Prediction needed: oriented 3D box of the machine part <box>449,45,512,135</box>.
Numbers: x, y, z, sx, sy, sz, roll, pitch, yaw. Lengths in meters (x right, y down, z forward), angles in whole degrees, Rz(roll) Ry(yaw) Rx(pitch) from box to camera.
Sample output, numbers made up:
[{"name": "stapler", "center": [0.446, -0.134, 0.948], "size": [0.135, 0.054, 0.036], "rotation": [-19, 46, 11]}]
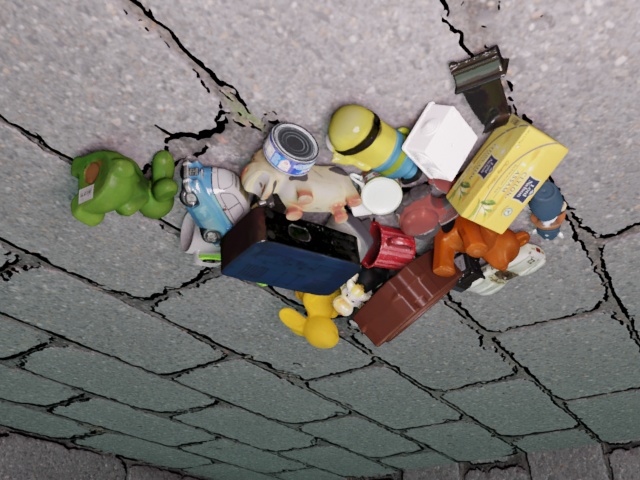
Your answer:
[{"name": "machine part", "center": [0.242, -0.215, 0.781], "size": [0.084, 0.039, 0.138], "rotation": [-20, 138, 19]}]

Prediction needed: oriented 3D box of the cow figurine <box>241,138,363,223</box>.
[{"name": "cow figurine", "center": [-0.038, -0.099, 0.895], "size": [0.195, 0.127, 0.085], "rotation": [3, 141, -29]}]

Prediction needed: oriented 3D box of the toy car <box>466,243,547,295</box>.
[{"name": "toy car", "center": [0.390, 0.068, 1.160], "size": [0.073, 0.056, 0.201], "rotation": [21, 140, -26]}]

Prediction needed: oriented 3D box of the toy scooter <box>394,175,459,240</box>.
[{"name": "toy scooter", "center": [0.199, -0.076, 0.947], "size": [0.184, 0.075, 0.135], "rotation": [-29, 134, 32]}]

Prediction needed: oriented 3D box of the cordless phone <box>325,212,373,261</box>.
[{"name": "cordless phone", "center": [-0.002, -0.003, 1.050], "size": [0.184, 0.089, 0.146], "rotation": [15, 143, -12]}]

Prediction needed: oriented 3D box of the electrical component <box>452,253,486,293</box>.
[{"name": "electrical component", "center": [0.294, 0.071, 1.155], "size": [0.047, 0.075, 0.119], "rotation": [21, 143, -29]}]

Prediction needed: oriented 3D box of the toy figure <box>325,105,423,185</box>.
[{"name": "toy figure", "center": [0.092, -0.149, 0.839], "size": [0.180, 0.082, 0.089], "rotation": [24, 143, -26]}]

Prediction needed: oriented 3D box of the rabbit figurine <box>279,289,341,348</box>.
[{"name": "rabbit figurine", "center": [-0.008, 0.161, 1.204], "size": [0.162, 0.173, 0.121], "rotation": [-14, 147, 13]}]

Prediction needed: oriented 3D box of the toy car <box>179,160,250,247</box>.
[{"name": "toy car", "center": [-0.177, -0.073, 0.943], "size": [0.103, 0.109, 0.161], "rotation": [-16, 135, 4]}]

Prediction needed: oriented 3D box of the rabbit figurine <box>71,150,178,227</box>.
[{"name": "rabbit figurine", "center": [-0.315, -0.094, 0.928], "size": [0.159, 0.121, 0.170], "rotation": [-27, 155, 23]}]

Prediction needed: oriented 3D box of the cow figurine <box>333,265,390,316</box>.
[{"name": "cow figurine", "center": [0.092, 0.090, 1.114], "size": [0.068, 0.167, 0.098], "rotation": [42, 129, 1]}]

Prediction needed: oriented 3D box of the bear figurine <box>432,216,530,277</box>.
[{"name": "bear figurine", "center": [0.314, 0.020, 1.031], "size": [0.195, 0.132, 0.120], "rotation": [26, 137, -27]}]

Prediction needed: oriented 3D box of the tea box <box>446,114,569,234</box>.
[{"name": "tea box", "center": [0.295, -0.104, 0.858], "size": [0.098, 0.068, 0.169], "rotation": [19, 116, -25]}]

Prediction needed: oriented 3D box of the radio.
[{"name": "radio", "center": [-0.047, 0.026, 0.941], "size": [0.229, 0.073, 0.131], "rotation": [14, 142, -32]}]

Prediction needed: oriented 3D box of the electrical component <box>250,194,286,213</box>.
[{"name": "electrical component", "center": [-0.101, -0.055, 0.996], "size": [0.078, 0.045, 0.102], "rotation": [9, 144, -26]}]

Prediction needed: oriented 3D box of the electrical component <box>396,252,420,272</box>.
[{"name": "electrical component", "center": [0.187, 0.045, 1.162], "size": [0.063, 0.021, 0.093], "rotation": [-15, 141, 20]}]

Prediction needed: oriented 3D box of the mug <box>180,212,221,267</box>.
[{"name": "mug", "center": [-0.206, 0.000, 1.042], "size": [0.107, 0.109, 0.081], "rotation": [6, 145, -32]}]

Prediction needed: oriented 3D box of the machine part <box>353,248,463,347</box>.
[{"name": "machine part", "center": [0.178, 0.117, 1.080], "size": [0.201, 0.087, 0.201], "rotation": [-24, 157, -47]}]

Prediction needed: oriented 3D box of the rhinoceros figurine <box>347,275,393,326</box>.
[{"name": "rhinoceros figurine", "center": [0.136, 0.154, 1.274], "size": [0.112, 0.073, 0.190], "rotation": [17, 141, -24]}]

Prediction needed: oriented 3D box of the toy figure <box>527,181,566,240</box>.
[{"name": "toy figure", "center": [0.422, -0.050, 0.992], "size": [0.058, 0.064, 0.154], "rotation": [-45, 142, -3]}]
